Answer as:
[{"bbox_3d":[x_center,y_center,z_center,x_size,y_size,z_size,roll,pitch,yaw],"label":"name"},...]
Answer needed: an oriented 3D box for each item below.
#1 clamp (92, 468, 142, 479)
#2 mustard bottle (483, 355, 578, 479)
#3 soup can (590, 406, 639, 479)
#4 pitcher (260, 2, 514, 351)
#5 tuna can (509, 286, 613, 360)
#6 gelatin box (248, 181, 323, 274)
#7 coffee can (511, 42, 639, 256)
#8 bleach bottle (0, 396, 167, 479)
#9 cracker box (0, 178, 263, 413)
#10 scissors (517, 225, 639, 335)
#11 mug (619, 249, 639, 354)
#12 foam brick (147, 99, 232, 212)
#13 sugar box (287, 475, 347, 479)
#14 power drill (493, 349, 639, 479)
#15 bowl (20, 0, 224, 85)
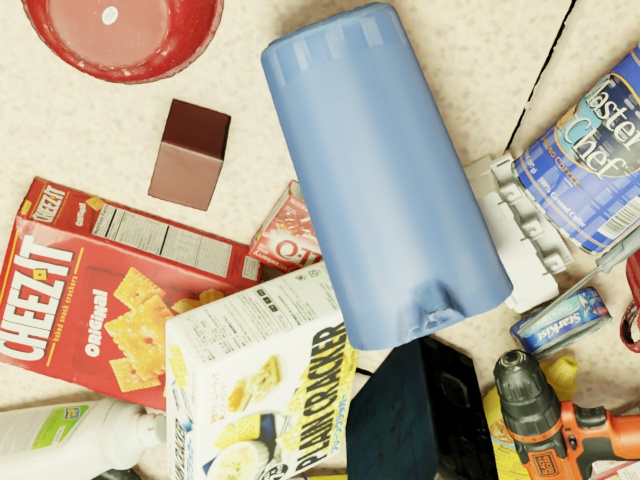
[{"bbox_3d":[-0.200,0.275,1.099,0.210,0.036,0.165,32,135,-9],"label":"clamp"},{"bbox_3d":[0.190,0.184,1.022,0.096,0.058,0.192,19,121,-13],"label":"mustard bottle"},{"bbox_3d":[0.304,0.196,1.019,0.102,0.068,0.068,-26,118,17],"label":"soup can"},{"bbox_3d":[0.044,-0.049,0.815,0.149,0.144,0.243,-13,100,46],"label":"pitcher"},{"bbox_3d":[0.211,0.074,0.937,0.086,0.086,0.034,-33,73,21],"label":"tuna can"},{"bbox_3d":[-0.006,0.001,0.929,0.089,0.030,0.073,28,120,-15],"label":"gelatin box"},{"bbox_3d":[0.234,-0.071,0.827,0.102,0.103,0.140,36,114,-19],"label":"coffee can"},{"bbox_3d":[-0.259,0.202,1.006,0.251,0.102,0.068,-12,125,21],"label":"bleach bottle"},{"bbox_3d":[-0.176,0.059,0.947,0.213,0.072,0.164,18,121,-9],"label":"cracker box"},{"bbox_3d":[0.250,0.009,0.883,0.202,0.096,0.016,-45,76,30],"label":"scissors"},{"bbox_3d":[0.303,0.050,0.917,0.093,0.081,0.117,30,119,-16],"label":"mug"},{"bbox_3d":[-0.105,-0.069,0.860,0.051,0.078,0.053,16,122,-10],"label":"foam brick"},{"bbox_3d":[0.036,0.273,1.043,0.176,0.093,0.048,1,121,-15],"label":"sugar box"},{"bbox_3d":[0.252,0.148,0.915,0.188,0.057,0.184,-11,132,18],"label":"power drill"},{"bbox_3d":[-0.155,-0.181,0.804,0.162,0.055,0.162,1,123,2],"label":"bowl"}]
